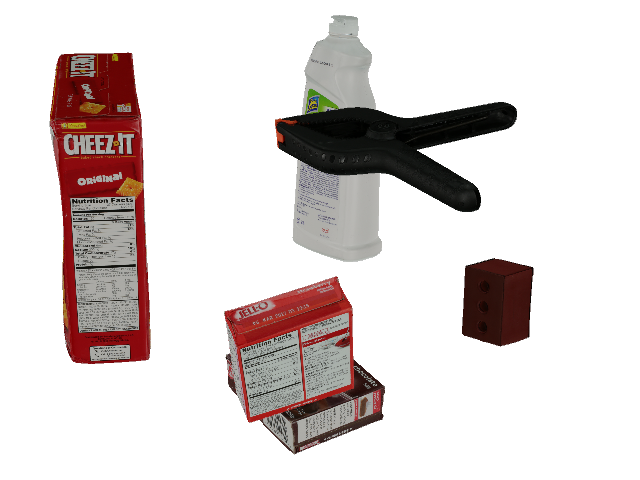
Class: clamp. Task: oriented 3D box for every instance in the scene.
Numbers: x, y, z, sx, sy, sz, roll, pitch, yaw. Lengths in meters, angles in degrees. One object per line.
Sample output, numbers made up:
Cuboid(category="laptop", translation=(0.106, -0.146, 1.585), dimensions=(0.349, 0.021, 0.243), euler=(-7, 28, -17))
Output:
Cuboid(category="clamp", translation=(0.064, -0.088, 0.931), dimensions=(0.210, 0.036, 0.164), euler=(12, 36, 24))

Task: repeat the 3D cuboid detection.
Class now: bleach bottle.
Cuboid(category="bleach bottle", translation=(0.024, -0.111, 1.140), dimensions=(0.103, 0.251, 0.067), euler=(19, 24, 40))

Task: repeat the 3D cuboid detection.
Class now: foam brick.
Cuboid(category="foam brick", translation=(0.183, 0.063, 1.105), dimensions=(0.051, 0.078, 0.053), euler=(-14, 20, -43))

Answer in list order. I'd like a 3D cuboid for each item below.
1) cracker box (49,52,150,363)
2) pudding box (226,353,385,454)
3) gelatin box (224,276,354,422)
Cuboid(category="cracker box", translation=(-0.182, -0.030, 0.885), dimensions=(0.072, 0.214, 0.164), euler=(-3, 27, -11))
Cuboid(category="pudding box", translation=(-0.014, 0.121, 0.887), dimensions=(0.089, 0.039, 0.114), euler=(-18, 35, -27))
Cuboid(category="gelatin box", translation=(-0.018, 0.068, 0.657), dimensions=(0.073, 0.030, 0.089), euler=(-17, -40, -12))
